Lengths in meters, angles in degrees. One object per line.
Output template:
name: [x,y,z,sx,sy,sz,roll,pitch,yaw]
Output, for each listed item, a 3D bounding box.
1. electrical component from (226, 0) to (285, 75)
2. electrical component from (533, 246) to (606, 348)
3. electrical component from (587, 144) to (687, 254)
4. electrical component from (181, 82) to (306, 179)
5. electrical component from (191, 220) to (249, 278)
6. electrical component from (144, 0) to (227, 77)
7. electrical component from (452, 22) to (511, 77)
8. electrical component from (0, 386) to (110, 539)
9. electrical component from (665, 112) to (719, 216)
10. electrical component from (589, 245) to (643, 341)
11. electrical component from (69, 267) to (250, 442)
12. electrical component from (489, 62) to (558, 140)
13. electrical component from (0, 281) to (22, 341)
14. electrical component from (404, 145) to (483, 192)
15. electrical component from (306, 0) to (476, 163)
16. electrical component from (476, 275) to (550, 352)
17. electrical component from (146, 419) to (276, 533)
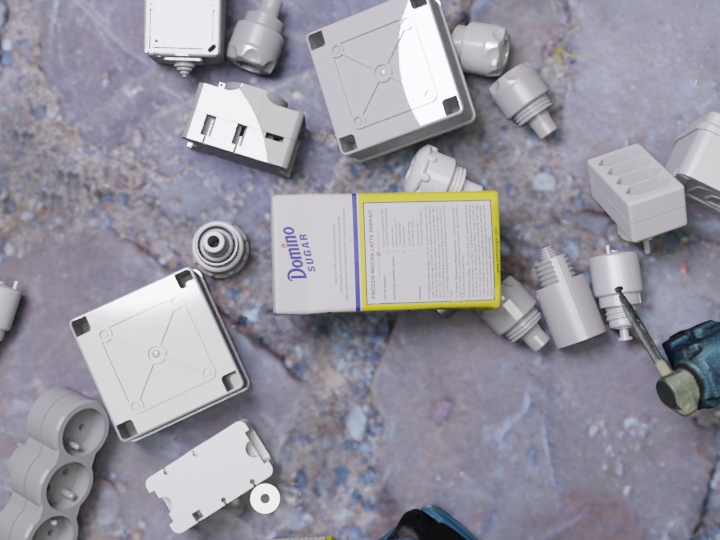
electrical component: [-0.083,-0.198,0.898,0.043,0.043,0.062,20,83,0]
electrical component: [0.167,0.019,0.884,0.043,0.043,0.081,-20,85,-3]
electrical component: [0.228,-0.049,0.882,0.047,0.083,0.075,-19,123,-3]
electrical component: [-0.093,-0.118,0.886,0.089,0.050,0.055,17,84,0]
electrical component: [-0.115,-0.019,0.870,0.048,0.062,0.048,0,85,-2]
electrical component: [-0.143,-0.207,0.891,0.062,0.061,0.096,1,92,-2]
electrical component: [0.092,-0.187,0.903,0.062,0.043,0.043,13,84,21]
electrical component: [-0.254,0.159,0.854,0.074,0.052,0.138,16,90,38]
electrical component: [0.313,-0.076,0.880,0.113,0.078,0.057,26,87,1]
electrical component: [0.213,0.019,0.887,0.040,0.040,0.078,-7,85,-2]
electrical component: [-0.160,0.068,0.863,0.109,0.056,0.108,-25,86,-4]
electrical component: [0.141,-0.138,0.899,0.043,0.043,0.062,-35,88,-4]
electrical component: [-0.303,0.043,0.870,0.040,0.040,0.078,16,85,0]
electrical component: [0.070,-0.072,0.890,0.062,0.048,0.048,21,84,-6]
electrical component: [0.026,-0.156,0.875,0.109,0.056,0.108,-18,85,16]
electrical component: [0.128,0.039,0.881,0.043,0.043,0.062,-43,89,-5]
electrical component: [-0.117,0.162,0.855,0.089,0.055,0.050,-32,86,-4]
